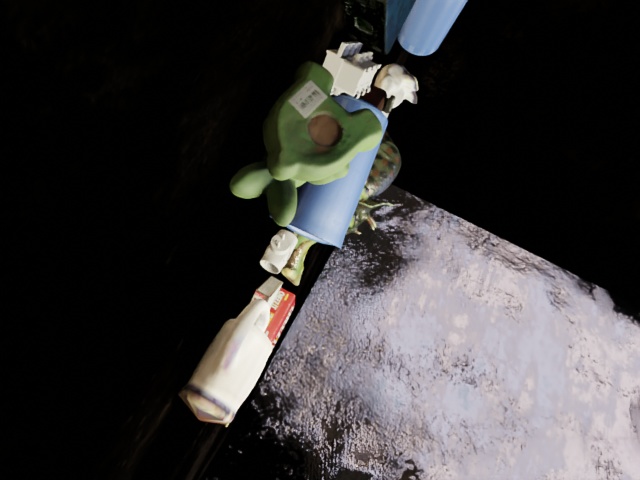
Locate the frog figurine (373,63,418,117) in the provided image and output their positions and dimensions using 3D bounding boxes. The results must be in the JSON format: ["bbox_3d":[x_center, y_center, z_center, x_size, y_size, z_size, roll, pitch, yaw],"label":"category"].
[{"bbox_3d":[0.156,-0.362,1.289,0.159,0.122,0.137,-27,-178,-2],"label":"frog figurine"}]

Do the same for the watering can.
[{"bbox_3d":[-0.157,0.232,0.955,0.228,0.104,0.341,-59,173,-25],"label":"watering can"}]

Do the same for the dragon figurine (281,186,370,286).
[{"bbox_3d":[0.004,-0.059,1.180,0.247,0.123,0.401,-43,160,-52],"label":"dragon figurine"}]
